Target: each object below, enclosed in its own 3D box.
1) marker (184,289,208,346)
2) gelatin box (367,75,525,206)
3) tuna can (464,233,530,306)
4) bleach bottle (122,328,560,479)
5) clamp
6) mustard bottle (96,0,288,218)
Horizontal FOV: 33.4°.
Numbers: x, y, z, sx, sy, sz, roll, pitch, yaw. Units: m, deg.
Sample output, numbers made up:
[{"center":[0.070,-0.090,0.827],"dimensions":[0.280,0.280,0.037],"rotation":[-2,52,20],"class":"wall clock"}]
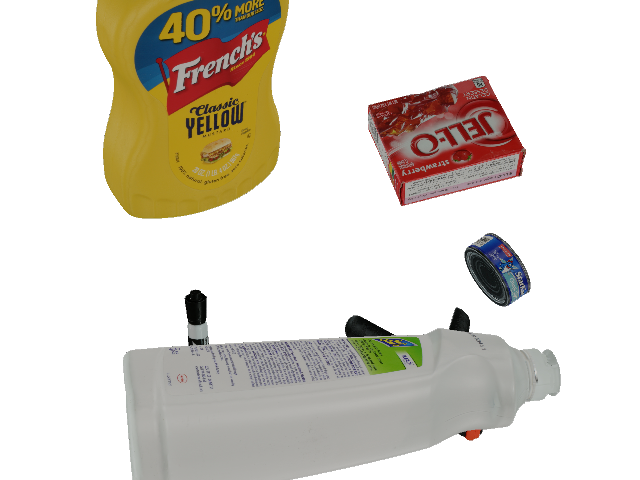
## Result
[{"center":[-0.106,0.098,0.930],"dimensions":[0.020,0.121,0.020],"rotation":[-1,25,0],"class":"marker"},{"center":[0.085,-0.069,0.725],"dimensions":[0.089,0.073,0.030],"rotation":[-15,-35,-6],"class":"gelatin box"},{"center":[0.210,0.036,1.274],"dimensions":[0.033,0.086,0.086],"rotation":[-32,8,-13],"class":"tuna can"},{"center":[0.017,0.091,0.606],"dimensions":[0.250,0.068,0.102],"rotation":[-5,20,-11],"class":"bleach bottle"},{"center":[0.109,0.108,0.932],"dimensions":[0.120,0.039,0.172],"rotation":[-13,36,-22],"class":"clamp"},{"center":[-0.062,-0.100,0.529],"dimensions":[0.096,0.192,0.058],"rotation":[-19,51,-24],"class":"mustard bottle"}]
